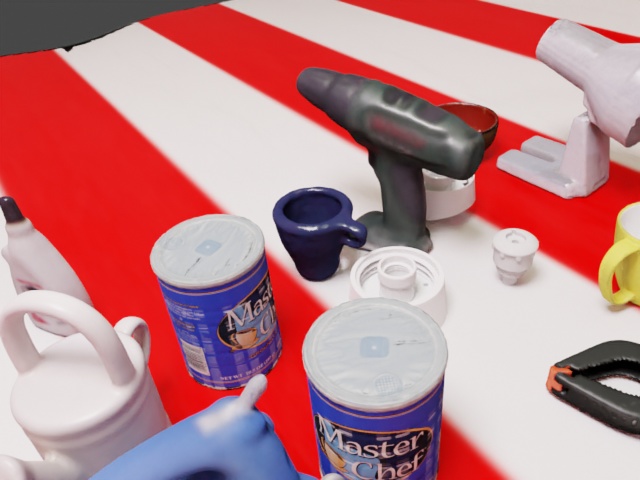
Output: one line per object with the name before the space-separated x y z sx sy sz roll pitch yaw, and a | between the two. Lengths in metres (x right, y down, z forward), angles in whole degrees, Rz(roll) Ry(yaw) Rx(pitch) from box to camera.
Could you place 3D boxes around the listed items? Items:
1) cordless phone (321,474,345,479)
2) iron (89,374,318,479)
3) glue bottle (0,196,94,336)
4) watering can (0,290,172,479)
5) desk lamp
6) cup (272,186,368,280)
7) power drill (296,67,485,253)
cordless phone | -0.025 0.214 0.305 0.093 0.185 0.148 19 43 29
iron | -0.124 0.194 0.381 0.259 0.142 0.118 -28 42 -27
glue bottle | -0.294 0.027 0.597 0.078 0.173 0.037 8 39 18
watering can | -0.182 0.122 0.440 0.101 0.194 0.172 -8 37 -3
desk lamp | 0.343 -0.163 0.735 0.118 0.214 0.202 -29 43 -28
cup | 0.006 0.002 0.657 0.117 0.095 0.092 21 45 31
power drill | 0.073 -0.085 0.669 0.228 0.209 0.076 19 44 29
